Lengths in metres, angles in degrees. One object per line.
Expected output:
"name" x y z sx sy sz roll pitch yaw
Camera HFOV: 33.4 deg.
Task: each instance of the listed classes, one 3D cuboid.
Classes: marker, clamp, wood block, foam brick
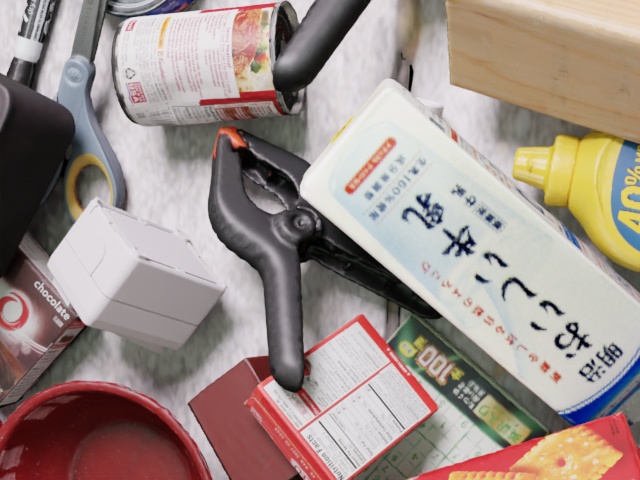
"marker" -0.184 -0.149 0.697 0.020 0.020 0.121 19 98 13
"clamp" 0.028 -0.190 0.608 0.210 0.036 0.165 -31 63 -6
"clamp" -0.004 0.001 0.633 0.171 0.120 0.039 63 145 22
"wood block" 0.177 -0.107 0.541 0.206 0.090 0.090 21 68 19
"foam brick" -0.033 0.116 0.648 0.051 0.053 0.078 -38 70 17

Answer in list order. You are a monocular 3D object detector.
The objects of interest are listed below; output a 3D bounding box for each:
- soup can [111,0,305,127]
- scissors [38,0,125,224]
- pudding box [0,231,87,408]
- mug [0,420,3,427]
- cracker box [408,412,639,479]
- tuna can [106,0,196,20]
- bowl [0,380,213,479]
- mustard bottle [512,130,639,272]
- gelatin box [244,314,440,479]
"soup can" -0.066 -0.105 0.643 0.102 0.068 0.068 -3 93 15
"scissors" -0.139 -0.088 0.671 0.096 0.016 0.202 37 114 2
"pudding box" -0.215 0.040 0.705 0.113 0.039 0.090 45 102 8
"mug" -0.256 0.130 0.683 0.082 0.093 0.117 10 117 24
"cracker box" 0.092 0.199 0.586 0.214 0.072 0.164 -21 121 15
"tuna can" -0.113 -0.180 0.669 0.086 0.033 0.086 1 93 14
"bowl" -0.132 0.165 0.683 0.162 0.055 0.162 1 93 14
"mustard bottle" 0.202 -0.026 0.583 0.192 0.058 0.096 11 89 14
"gelatin box" 0.013 0.096 0.614 0.073 0.089 0.030 50 146 12
